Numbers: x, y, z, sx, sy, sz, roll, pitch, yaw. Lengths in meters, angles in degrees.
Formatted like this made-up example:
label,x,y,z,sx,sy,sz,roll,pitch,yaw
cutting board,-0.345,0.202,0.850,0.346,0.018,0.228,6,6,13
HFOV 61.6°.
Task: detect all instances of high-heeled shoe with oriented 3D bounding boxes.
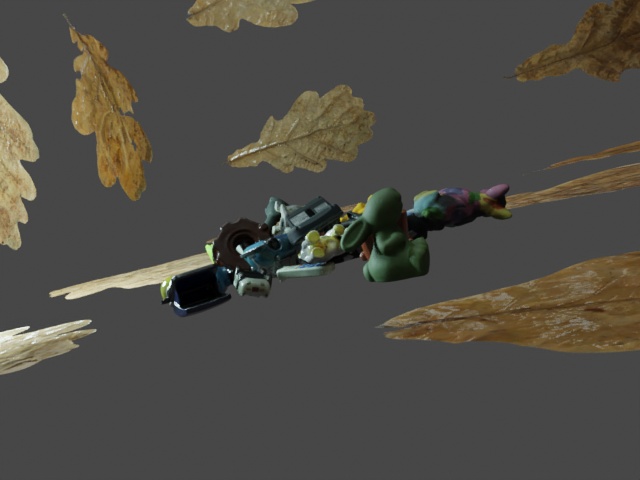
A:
label,x,y,z,sx,sy,sz,roll,pitch,yaw
high-heeled shoe,0.143,0.011,1.341,0.249,0.145,0.086,-36,39,25

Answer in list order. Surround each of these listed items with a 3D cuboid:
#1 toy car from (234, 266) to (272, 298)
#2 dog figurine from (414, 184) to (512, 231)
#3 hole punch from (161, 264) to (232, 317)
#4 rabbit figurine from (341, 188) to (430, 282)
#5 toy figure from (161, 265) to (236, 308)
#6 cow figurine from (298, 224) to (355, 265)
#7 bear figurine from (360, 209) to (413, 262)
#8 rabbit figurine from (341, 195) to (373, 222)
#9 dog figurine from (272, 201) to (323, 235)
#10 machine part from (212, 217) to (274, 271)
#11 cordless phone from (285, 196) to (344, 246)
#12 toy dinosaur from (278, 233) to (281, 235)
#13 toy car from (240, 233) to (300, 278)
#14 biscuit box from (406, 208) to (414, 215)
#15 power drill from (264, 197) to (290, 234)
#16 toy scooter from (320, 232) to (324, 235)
label,x,y,z,sx,sy,sz,roll,pitch,yaw
toy car,-0.153,0.095,1.205,0.073,0.056,0.202,6,1,-12
dog figurine,0.374,-0.086,1.379,0.219,0.108,0.191,-6,2,37
hole punch,-0.266,0.125,1.184,0.142,0.092,0.115,-22,-20,-30
rabbit figurine,0.126,-0.012,1.032,0.159,0.170,0.121,-11,7,21
toy figure,-0.295,0.111,1.311,0.180,0.082,0.089,-18,11,-15
cow figurine,0.034,0.011,1.249,0.167,0.068,0.098,-15,-17,-26
bear figurine,0.145,-0.010,1.179,0.120,0.131,0.196,-13,13,11
rabbit figurine,0.114,-0.057,1.620,0.162,0.121,0.173,-20,-1,32
dog figurine,-0.025,-0.043,1.521,0.190,0.121,0.172,2,29,-17
machine part,-0.206,0.021,1.460,0.179,0.179,0.056,-16,-28,-15
cordless phone,-0.003,-0.003,1.358,0.146,0.184,0.089,-32,47,-16
toy dinosaur,-0.034,-0.014,1.733,0.199,0.105,0.471,-21,2,18
toy car,-0.115,0.045,1.365,0.109,0.103,0.161,-21,-3,37
biscuit box,0.245,-0.044,1.499,0.059,0.062,0.202,-8,10,40
power drill,-0.162,-0.030,1.678,0.086,0.207,0.232,22,-31,-8
toy scooter,0.086,-0.003,1.473,0.184,0.075,0.135,-11,9,-4
